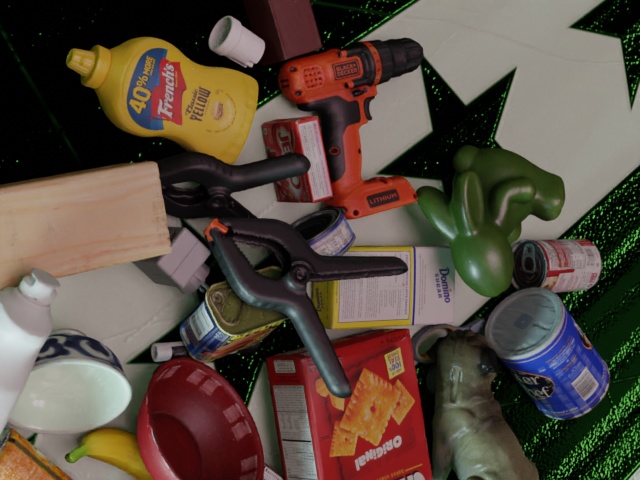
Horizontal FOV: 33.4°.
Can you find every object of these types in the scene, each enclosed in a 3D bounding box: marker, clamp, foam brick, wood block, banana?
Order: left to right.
[{"bbox_3d":[-0.252,-0.011,0.971,0.205,0.091,0.090,-13,98,-31],"label":"wood block"},{"bbox_3d":[-0.169,0.241,1.059,0.197,0.037,0.069,42,48,-25],"label":"banana"},{"bbox_3d":[-0.116,0.112,1.107,0.120,0.020,0.020,-2,93,-32],"label":"marker"},{"bbox_3d":[-0.096,-0.056,1.070,0.171,0.039,0.120,14,124,-31],"label":"clamp"},{"bbox_3d":[-0.039,-0.229,1.121,0.051,0.053,0.078,-23,105,-30],"label":"foam brick"},{"bbox_3d":[-0.024,0.049,1.047,0.210,0.036,0.164,26,61,-12],"label":"clamp"}]

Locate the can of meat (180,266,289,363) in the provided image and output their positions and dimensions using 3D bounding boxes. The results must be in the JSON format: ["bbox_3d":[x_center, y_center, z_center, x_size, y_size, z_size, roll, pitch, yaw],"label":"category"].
[{"bbox_3d":[-0.083,0.077,1.077,0.101,0.084,0.057,-17,74,-37],"label":"can of meat"}]

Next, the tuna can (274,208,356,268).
[{"bbox_3d":[-0.007,0.001,1.133,0.086,0.086,0.033,-38,110,-26],"label":"tuna can"}]

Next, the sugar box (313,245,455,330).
[{"bbox_3d":[0.075,0.052,1.213,0.175,0.048,0.093,1,91,-36],"label":"sugar box"}]

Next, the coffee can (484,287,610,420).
[{"bbox_3d":[0.278,0.139,1.303,0.140,0.103,0.102,48,67,-34],"label":"coffee can"}]

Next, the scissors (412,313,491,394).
[{"bbox_3d":[0.192,0.127,1.310,0.201,0.016,0.096,-13,101,-32],"label":"scissors"}]

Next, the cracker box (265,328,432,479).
[{"bbox_3d":[0.038,0.214,1.157,0.163,0.072,0.214,-9,90,-42],"label":"cracker box"}]

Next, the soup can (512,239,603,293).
[{"bbox_3d":[0.296,0.032,1.341,0.102,0.069,0.068,-1,93,-33],"label":"soup can"}]

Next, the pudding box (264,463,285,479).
[{"bbox_3d":[-0.066,0.303,1.137,0.090,0.039,0.113,43,68,-28],"label":"pudding box"}]

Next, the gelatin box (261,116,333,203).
[{"bbox_3d":[-0.025,-0.084,1.124,0.030,0.073,0.089,-18,102,-31],"label":"gelatin box"}]

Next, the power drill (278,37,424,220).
[{"bbox_3d":[0.052,-0.125,1.183,0.184,0.057,0.187,-17,99,-27],"label":"power drill"}]

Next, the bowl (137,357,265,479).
[{"bbox_3d":[-0.128,0.200,1.055,0.162,0.055,0.162,40,31,-30],"label":"bowl"}]

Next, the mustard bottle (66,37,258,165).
[{"bbox_3d":[-0.157,-0.145,1.045,0.191,0.058,0.096,19,88,-32],"label":"mustard bottle"}]

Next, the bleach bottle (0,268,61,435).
[{"bbox_3d":[-0.293,0.138,0.897,0.068,0.103,0.251,28,100,-34],"label":"bleach bottle"}]
